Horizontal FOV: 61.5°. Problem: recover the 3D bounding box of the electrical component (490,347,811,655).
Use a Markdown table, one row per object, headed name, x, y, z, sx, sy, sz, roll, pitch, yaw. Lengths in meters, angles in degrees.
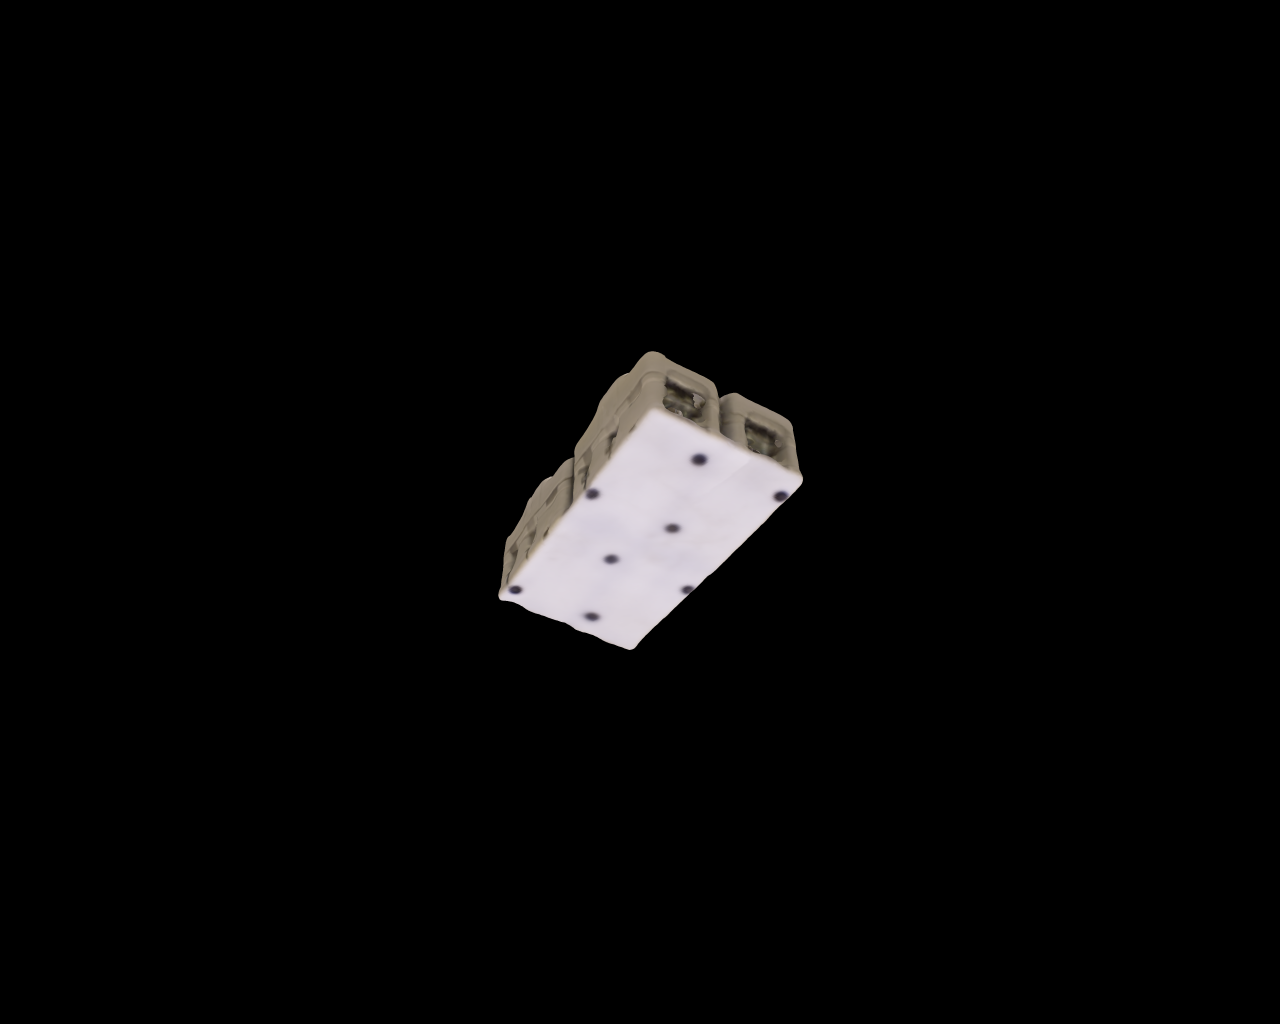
| name | x | y | z | sx | sy | sz | roll | pitch | yaw |
| --- | --- | --- | --- | --- | --- | --- | --- | --- | --- |
| electrical component | 0.001 | -0.003 | 0.650 | 0.105 | 0.060 | 0.186 | 24 | -50 | -22 |
